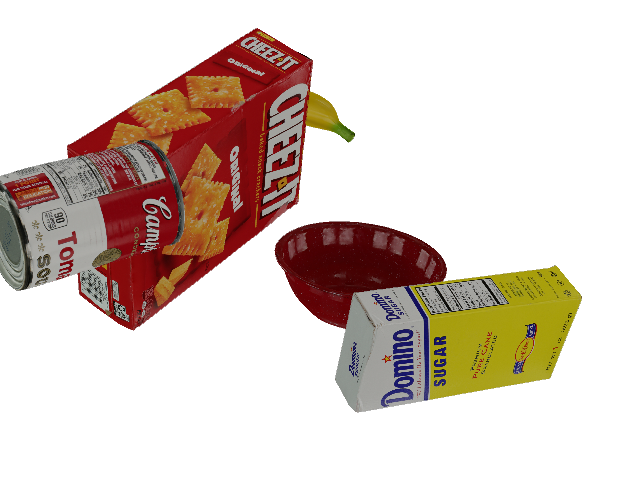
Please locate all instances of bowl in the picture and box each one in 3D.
[{"bbox_3d":[0.035,0.039,1.004,0.162,0.055,0.162,5,24,-2],"label":"bowl"}]

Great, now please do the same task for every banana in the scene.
[{"bbox_3d":[-0.056,-0.127,1.099,0.197,0.037,0.070,-9,48,-31],"label":"banana"}]

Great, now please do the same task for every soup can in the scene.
[{"bbox_3d":[-0.142,-0.016,0.636,0.102,0.068,0.069,-19,10,-32],"label":"soup can"}]

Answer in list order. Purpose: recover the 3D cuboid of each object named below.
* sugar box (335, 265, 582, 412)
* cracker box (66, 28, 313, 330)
[{"bbox_3d":[0.105,0.075,0.815,0.176,0.093,0.048,-9,41,-22],"label":"sugar box"},{"bbox_3d":[-0.099,-0.050,0.862,0.072,0.164,0.213,33,50,23],"label":"cracker box"}]
